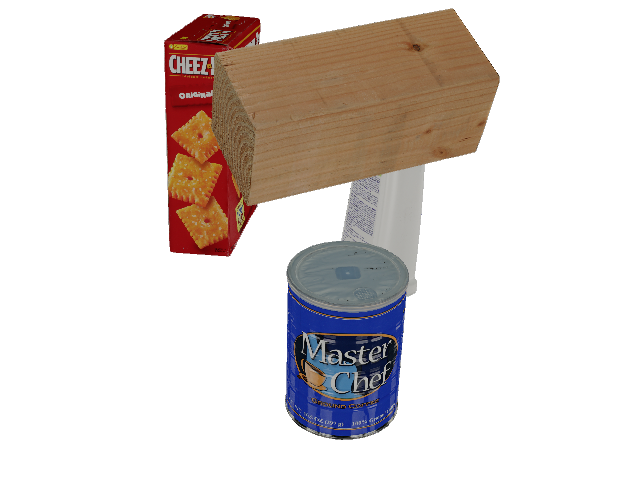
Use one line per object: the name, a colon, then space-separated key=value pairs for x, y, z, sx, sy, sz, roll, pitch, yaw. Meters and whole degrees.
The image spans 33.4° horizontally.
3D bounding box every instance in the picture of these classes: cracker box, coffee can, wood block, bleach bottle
cracker box: x=-0.106 y=-0.112 z=1.093 sx=0.072 sy=0.214 sz=0.164 roll=5 pitch=21 yaw=5
coffee can: x=0.021 y=0.086 z=0.926 sx=0.103 sy=0.140 sz=0.103 roll=1 pitch=30 yaw=-1
wood block: x=0.025 y=-0.109 z=0.855 sx=0.205 sy=0.091 sz=0.090 roll=-14 pitch=-34 yaw=-18
bleach bottle: x=0.077 y=-0.070 z=1.160 sx=0.068 sy=0.251 sz=0.103 roll=-4 pitch=23 yaw=-29
